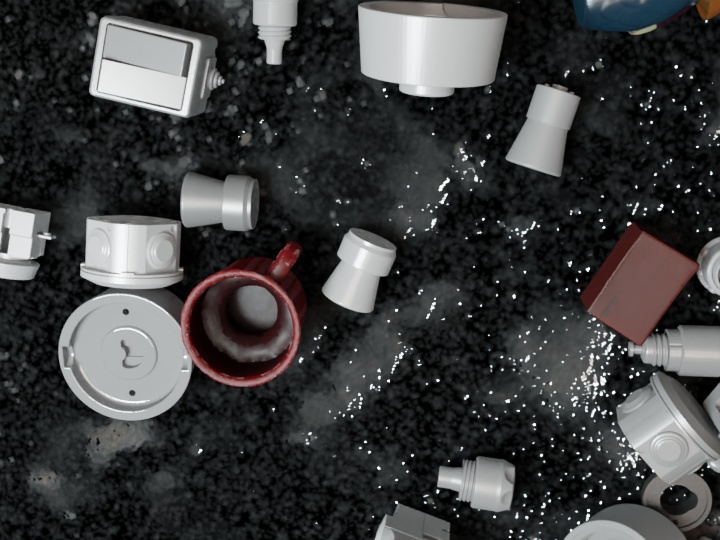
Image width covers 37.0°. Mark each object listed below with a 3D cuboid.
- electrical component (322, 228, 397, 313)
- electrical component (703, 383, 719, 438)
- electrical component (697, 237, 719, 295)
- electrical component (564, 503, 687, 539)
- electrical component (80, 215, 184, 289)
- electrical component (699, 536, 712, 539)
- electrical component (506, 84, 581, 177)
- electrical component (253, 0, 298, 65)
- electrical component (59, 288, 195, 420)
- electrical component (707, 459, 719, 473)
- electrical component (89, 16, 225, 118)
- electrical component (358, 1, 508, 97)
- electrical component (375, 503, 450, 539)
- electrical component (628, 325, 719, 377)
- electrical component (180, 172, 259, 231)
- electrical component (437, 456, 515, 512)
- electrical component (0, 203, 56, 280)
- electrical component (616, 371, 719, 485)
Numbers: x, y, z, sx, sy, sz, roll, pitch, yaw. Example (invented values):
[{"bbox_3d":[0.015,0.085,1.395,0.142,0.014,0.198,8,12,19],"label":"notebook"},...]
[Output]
[{"bbox_3d":[0.000,0.000,0.857,0.045,0.045,0.055,23,104,0],"label":"electrical component"},{"bbox_3d":[0.374,0.121,0.828,0.186,0.060,0.105,32,107,-11],"label":"electrical component"},{"bbox_3d":[0.286,0.002,0.821,0.048,0.062,0.048,1,103,5],"label":"electrical component"},{"bbox_3d":[0.208,0.246,0.859,0.108,0.060,0.108,0,90,39],"label":"electrical component"},{"bbox_3d":[-0.180,-0.015,0.854,0.080,0.080,0.051,4,98,5],"label":"electrical component"},{"bbox_3d":[0.299,0.266,0.884,0.062,0.061,0.096,24,98,1],"label":"electrical component"},{"bbox_3d":[0.142,-0.109,0.821,0.044,0.044,0.065,18,99,1],"label":"electrical component"},{"bbox_3d":[-0.065,-0.189,0.826,0.035,0.035,0.061,4,106,5],"label":"electrical component"},{"bbox_3d":[-0.184,0.061,0.880,0.108,0.060,0.108,1,107,5],"label":"electrical component"},{"bbox_3d":[0.312,0.155,0.868,0.061,0.035,0.035,25,104,-3],"label":"electrical component"},{"bbox_3d":[-0.153,-0.155,0.828,0.096,0.061,0.061,14,104,2],"label":"electrical component"},{"bbox_3d":[0.051,-0.160,0.786,0.108,0.108,0.060,5,110,4],"label":"electrical component"},{"bbox_3d":[0.039,0.237,0.885,0.056,0.089,0.050,21,104,1],"label":"electrical component"},{"bbox_3d":[0.253,0.063,0.849,0.078,0.040,0.040,1,103,5],"label":"electrical component"},{"bbox_3d":[-0.111,-0.054,0.856,0.055,0.045,0.045,4,103,4],"label":"electrical component"},{"bbox_3d":[0.096,0.175,0.889,0.062,0.043,0.043,8,104,5],"label":"electrical component"},{"bbox_3d":[-0.285,-0.023,0.880,0.066,0.048,0.055,11,96,3],"label":"electrical component"},{"bbox_3d":[0.243,0.124,0.845,0.051,0.080,0.080,-41,96,18],"label":"electrical component"}]
